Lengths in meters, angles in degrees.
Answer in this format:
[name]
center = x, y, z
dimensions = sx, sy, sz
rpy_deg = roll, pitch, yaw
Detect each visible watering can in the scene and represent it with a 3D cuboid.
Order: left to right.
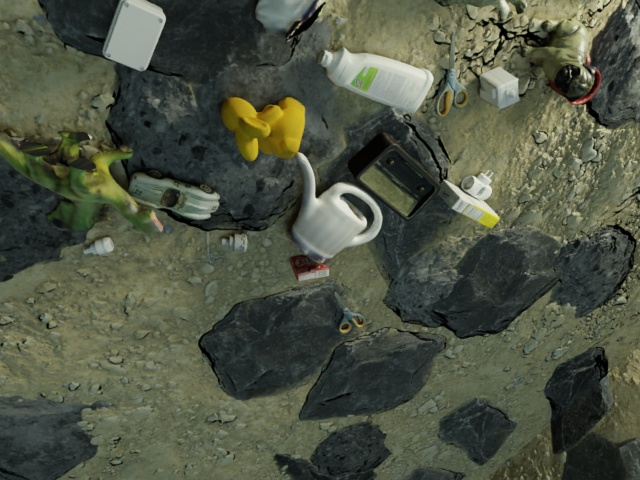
[watering can]
center = 0.004, -0.063, 1.258
dimensions = 0.222, 0.106, 0.343
rpy_deg = -45, 129, 16

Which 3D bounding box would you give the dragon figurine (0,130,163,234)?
[dragon figurine]
center = -0.511, -0.100, 1.025
dimensions = 0.410, 0.125, 0.237
rpy_deg = 15, 130, -8

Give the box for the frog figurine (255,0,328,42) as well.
[frog figurine]
center = -0.072, -0.456, 0.940
dimensions = 0.159, 0.124, 0.135
rpy_deg = 46, 115, -4
